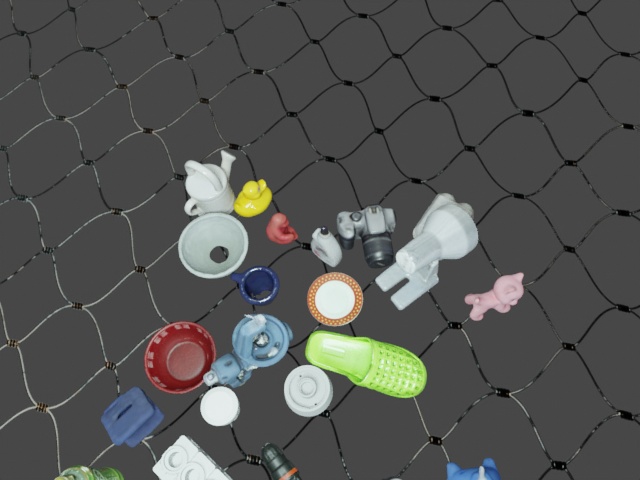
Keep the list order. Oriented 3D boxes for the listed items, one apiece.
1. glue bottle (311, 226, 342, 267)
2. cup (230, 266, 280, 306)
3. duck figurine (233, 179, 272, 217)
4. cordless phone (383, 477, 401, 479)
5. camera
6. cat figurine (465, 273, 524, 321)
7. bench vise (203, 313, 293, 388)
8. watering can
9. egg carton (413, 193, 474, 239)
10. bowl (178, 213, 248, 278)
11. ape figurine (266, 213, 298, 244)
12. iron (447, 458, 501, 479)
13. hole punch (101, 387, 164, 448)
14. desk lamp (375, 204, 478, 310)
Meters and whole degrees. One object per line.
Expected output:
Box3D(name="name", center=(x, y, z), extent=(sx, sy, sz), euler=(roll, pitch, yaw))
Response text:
Box3D(name="glue bottle", center=(0.012, 0.005, 1.314), extent=(0.078, 0.173, 0.037), euler=(33, 73, 16))
Box3D(name="cup", center=(-0.147, 0.112, 1.320), extent=(0.117, 0.095, 0.092), euler=(17, 69, 10))
Box3D(name="duck figurine", center=(-0.171, -0.110, 1.419), extent=(0.105, 0.086, 0.077), euler=(-36, 70, -12))
Box3D(name="cordless phone", center=(0.124, 0.525, 1.086), extent=(0.094, 0.185, 0.148), euler=(34, 73, 16))
Box3D(name="camera", center=(0.116, -0.006, 1.353), extent=(0.143, 0.101, 0.137), euler=(-8, 67, 0))
Box3D(name="cat figurine", center=(0.396, 0.122, 1.276), extent=(0.128, 0.118, 0.067), euler=(-18, 67, -4))
Box3D(name="bench vise", center=(-0.148, 0.235, 1.201), extent=(0.121, 0.220, 0.208), euler=(32, 73, 15))
Box3D(name="watering can", center=(-0.267, -0.140, 1.377), extent=(0.101, 0.194, 0.173), euler=(10, 68, 8))
Box3D(name="egg carton", center=(0.297, -0.038, 1.373), extent=(0.107, 0.069, 0.150), euler=(31, 72, 15))
Box3D(name="bowl", center=(-0.248, 0.023, 1.373), extent=(0.167, 0.075, 0.167), euler=(-1, 67, 3))
Box3D(name="ape figurine", center=(-0.095, -0.034, 1.380), extent=(0.076, 0.092, 0.078), euler=(-5, 67, 1))
Box3D(name="iron", center=(0.317, 0.554, 1.087), extent=(0.118, 0.141, 0.258), euler=(-8, 67, 0))
Box3D(name="hole punch", center=(-0.409, 0.378, 1.225), extent=(0.101, 0.091, 0.109), euler=(42, 75, 18))
Box3D(name="desk lamp", center=(0.234, 0.038, 1.267), extent=(0.203, 0.214, 0.117), euler=(-37, 70, -12))
